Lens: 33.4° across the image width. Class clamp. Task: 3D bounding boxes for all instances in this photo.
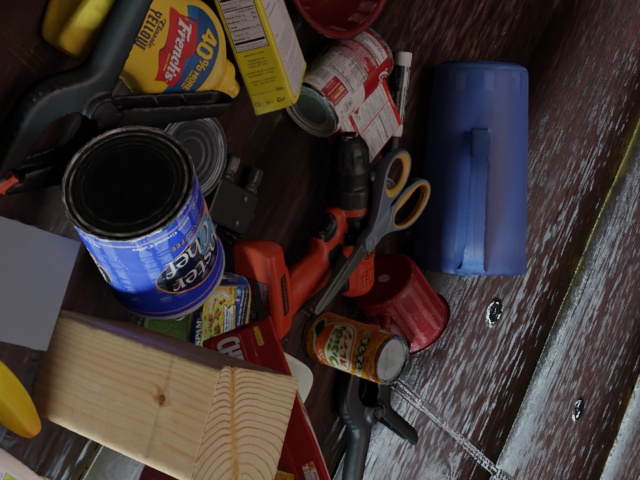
[{"bbox_3d":[0.062,0.194,1.218,0.120,0.039,0.171,-26,117,-44],"label":"clamp"},{"bbox_3d":[-0.173,-0.115,0.826,0.209,0.036,0.164,-34,139,-16],"label":"clamp"}]

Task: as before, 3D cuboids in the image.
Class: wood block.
[{"bbox_3d":[-0.130,0.124,0.853,0.090,0.206,0.091,18,85,-49],"label":"wood block"}]

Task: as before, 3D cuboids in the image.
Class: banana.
[{"bbox_3d":[-0.272,0.103,0.794,0.197,0.037,0.069,42,38,-65],"label":"banana"}]

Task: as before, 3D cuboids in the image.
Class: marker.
[{"bbox_3d":[0.086,-0.147,1.180,0.020,0.020,0.121,-2,100,-49],"label":"marker"}]

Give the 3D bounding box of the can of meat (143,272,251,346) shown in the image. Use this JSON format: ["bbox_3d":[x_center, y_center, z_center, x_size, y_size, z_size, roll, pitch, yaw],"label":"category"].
[{"bbox_3d":[-0.112,0.077,0.978,0.083,0.058,0.102,3,97,-51],"label":"can of meat"}]

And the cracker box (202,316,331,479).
[{"bbox_3d":[-0.037,0.189,0.955,0.072,0.164,0.213,-20,152,-4],"label":"cracker box"}]

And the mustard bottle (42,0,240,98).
[{"bbox_3d":[-0.134,-0.165,0.893,0.191,0.058,0.096,29,86,-49],"label":"mustard bottle"}]

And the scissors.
[{"bbox_3d":[0.047,-0.018,1.071,0.201,0.016,0.096,-40,128,-36],"label":"scissors"}]

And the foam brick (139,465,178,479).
[{"bbox_3d":[-0.119,0.223,0.988,0.053,0.078,0.051,42,70,-45],"label":"foam brick"}]

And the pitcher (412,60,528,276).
[{"bbox_3d":[0.177,-0.079,1.212,0.144,0.149,0.243,-2,97,-38],"label":"pitcher"}]

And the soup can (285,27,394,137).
[{"bbox_3d":[0.018,-0.159,1.062,0.102,0.069,0.068,-49,132,-29],"label":"soup can"}]

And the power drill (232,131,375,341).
[{"bbox_3d":[-0.007,0.001,1.063,0.187,0.057,0.184,-32,128,-43],"label":"power drill"}]

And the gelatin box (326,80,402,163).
[{"bbox_3d":[0.043,-0.125,1.128,0.089,0.030,0.073,-51,134,-27],"label":"gelatin box"}]

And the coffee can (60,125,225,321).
[{"bbox_3d":[-0.137,-0.010,0.854,0.102,0.103,0.140,-58,161,-22],"label":"coffee can"}]

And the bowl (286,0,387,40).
[{"bbox_3d":[0.003,-0.276,1.027,0.161,0.055,0.162,-14,110,-46],"label":"bowl"}]

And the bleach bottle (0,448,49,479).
[{"bbox_3d":[-0.277,0.201,0.815,0.102,0.068,0.250,-60,138,-19],"label":"bleach bottle"}]

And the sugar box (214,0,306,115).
[{"bbox_3d":[-0.061,-0.211,0.950,0.093,0.048,0.176,-81,153,-56],"label":"sugar box"}]

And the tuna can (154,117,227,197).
[{"bbox_3d":[-0.123,-0.077,0.945,0.085,0.034,0.086,-16,112,-46],"label":"tuna can"}]

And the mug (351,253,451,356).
[{"bbox_3d":[0.084,0.078,1.171,0.081,0.093,0.117,53,34,-36],"label":"mug"}]
